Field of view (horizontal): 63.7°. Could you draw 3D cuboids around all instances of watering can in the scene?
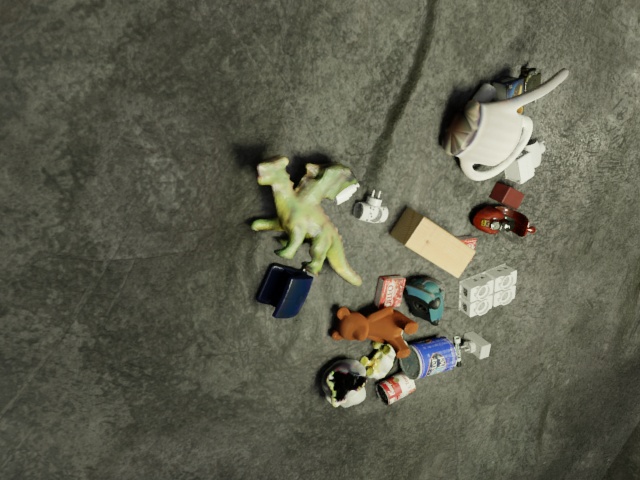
[{"bbox_3d":[0.450,-0.298,1.298,0.224,0.106,0.340,9,127,-23],"label":"watering can"}]

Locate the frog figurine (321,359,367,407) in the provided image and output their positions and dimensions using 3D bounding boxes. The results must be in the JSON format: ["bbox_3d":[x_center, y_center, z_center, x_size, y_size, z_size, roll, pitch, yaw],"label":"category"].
[{"bbox_3d":[0.075,0.399,1.436,0.138,0.123,0.157,-57,162,-7],"label":"frog figurine"}]

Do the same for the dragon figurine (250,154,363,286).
[{"bbox_3d":[0.004,-0.059,1.166,0.406,0.124,0.241,27,99,-35],"label":"dragon figurine"}]
